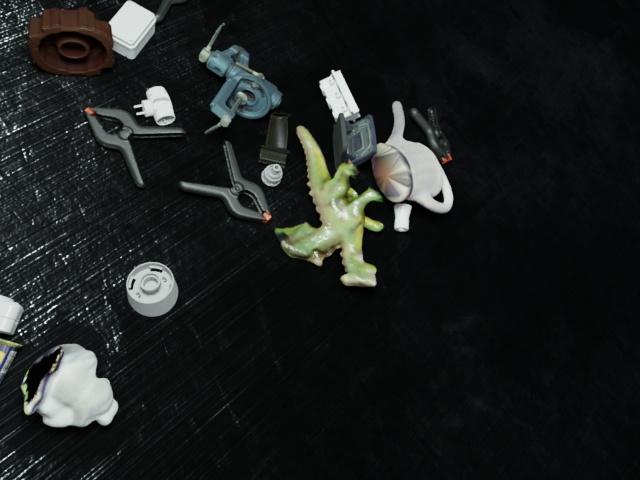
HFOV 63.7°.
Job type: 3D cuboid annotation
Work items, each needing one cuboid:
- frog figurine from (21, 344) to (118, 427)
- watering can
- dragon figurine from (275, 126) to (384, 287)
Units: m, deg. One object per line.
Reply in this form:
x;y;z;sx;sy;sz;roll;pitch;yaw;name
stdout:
-0.440;0.267;0.929;0.157;0.122;0.140;41;47;-43;frog figurine
0.214;-0.213;1.308;0.225;0.102;0.352;-9;66;-43;watering can
0.004;-0.060;1.196;0.245;0.120;0.413;-39;78;-18;dragon figurine
